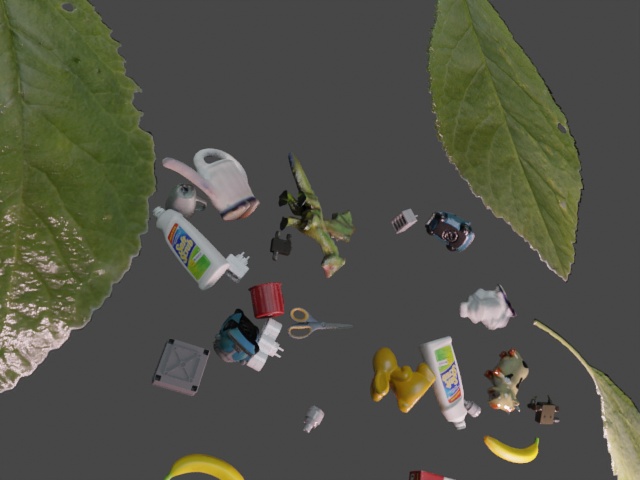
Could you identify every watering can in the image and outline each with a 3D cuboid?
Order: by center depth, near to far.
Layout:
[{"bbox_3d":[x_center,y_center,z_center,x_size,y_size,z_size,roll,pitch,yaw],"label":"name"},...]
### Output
[{"bbox_3d":[-0.284,-0.150,1.417,0.225,0.103,0.351,58,23,1],"label":"watering can"}]

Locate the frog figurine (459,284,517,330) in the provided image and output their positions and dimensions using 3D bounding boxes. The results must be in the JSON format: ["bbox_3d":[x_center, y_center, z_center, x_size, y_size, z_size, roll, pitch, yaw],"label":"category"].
[{"bbox_3d":[0.531,0.227,1.666,0.159,0.122,0.138,-21,82,6],"label":"frog figurine"}]

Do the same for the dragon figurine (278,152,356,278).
[{"bbox_3d":[0.005,-0.080,1.590,0.241,0.120,0.420,22,50,-33],"label":"dragon figurine"}]
